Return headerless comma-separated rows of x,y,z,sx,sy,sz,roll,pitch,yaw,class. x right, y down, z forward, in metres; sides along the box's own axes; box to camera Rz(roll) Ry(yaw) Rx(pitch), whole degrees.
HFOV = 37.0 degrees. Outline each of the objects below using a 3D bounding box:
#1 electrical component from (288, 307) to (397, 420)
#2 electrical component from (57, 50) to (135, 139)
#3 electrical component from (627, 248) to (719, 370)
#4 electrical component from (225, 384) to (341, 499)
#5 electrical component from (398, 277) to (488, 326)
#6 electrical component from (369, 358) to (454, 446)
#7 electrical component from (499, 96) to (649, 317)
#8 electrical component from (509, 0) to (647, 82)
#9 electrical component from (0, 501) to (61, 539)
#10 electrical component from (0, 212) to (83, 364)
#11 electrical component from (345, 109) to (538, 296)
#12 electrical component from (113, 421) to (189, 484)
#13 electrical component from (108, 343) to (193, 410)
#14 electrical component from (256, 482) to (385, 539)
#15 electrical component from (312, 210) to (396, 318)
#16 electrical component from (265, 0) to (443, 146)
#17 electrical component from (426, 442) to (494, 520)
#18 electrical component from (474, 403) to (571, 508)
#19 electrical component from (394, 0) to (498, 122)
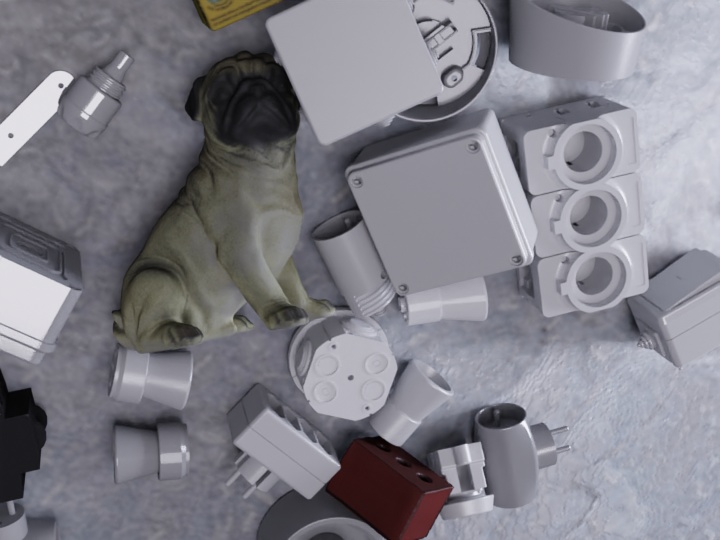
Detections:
-0.013,0.073,0.832,0.080,0.051,0.080,-5,110,-13,electrical component
-0.176,-0.122,0.731,0.035,0.035,0.061,36,94,-23,electrical component
0.267,0.031,0.884,0.096,0.061,0.061,-29,113,-3,electrical component
-0.073,0.148,0.846,0.075,0.047,0.083,-46,114,5,electrical component
0.063,0.023,0.841,0.065,0.044,0.044,-8,111,-7,electrical component
0.038,0.109,0.865,0.044,0.044,0.065,35,102,-22,electrical component
0.167,-0.048,0.831,0.089,0.061,0.150,-14,112,-10,electrical component
0.153,-0.172,0.767,0.099,0.099,0.064,-2,115,-14,electrical component
-0.270,0.203,0.815,0.077,0.043,0.079,-8,110,-12,electrical component
-0.234,0.009,0.719,0.078,0.113,0.057,27,97,-21,electrical component
0.061,-0.048,0.782,0.109,0.056,0.108,-15,112,23,electrical component
-0.160,0.139,0.821,0.055,0.045,0.045,-2,109,-14,electrical component
-0.156,0.078,0.801,0.055,0.045,0.045,11,106,-17,electrical component
-0.027,0.236,0.880,0.108,0.060,0.108,-5,110,-13,electrical component
0.000,0.000,0.814,0.043,0.043,0.081,-28,113,-4,electrical component
-0.003,-0.140,0.705,0.100,0.048,0.099,-23,99,6,electrical component
0.082,0.174,0.883,0.048,0.066,0.055,-10,78,-11,electrical component
0.139,0.151,0.902,0.079,0.044,0.077,-14,111,-9,electrical component
0.047,-0.158,0.758,0.099,0.064,0.099,0,110,0,electrical component
